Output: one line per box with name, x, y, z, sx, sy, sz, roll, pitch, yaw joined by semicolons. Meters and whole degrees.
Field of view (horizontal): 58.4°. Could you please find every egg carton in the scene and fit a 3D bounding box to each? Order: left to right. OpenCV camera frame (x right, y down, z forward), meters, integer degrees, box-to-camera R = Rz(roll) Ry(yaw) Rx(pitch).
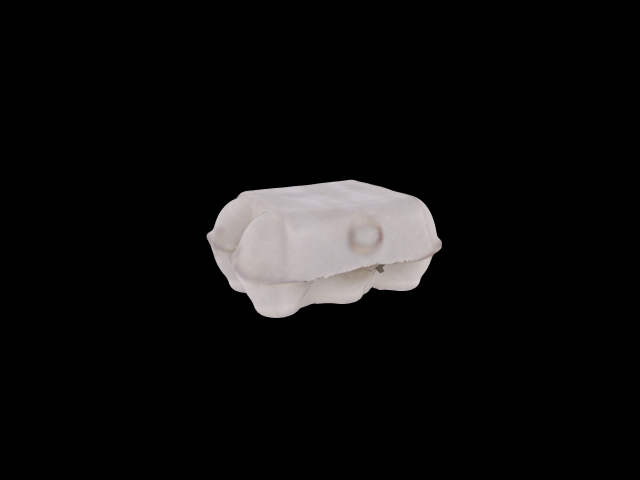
egg carton;0.004;0.001;0.400;0.151;0.069;0.107;-9;19;-29
